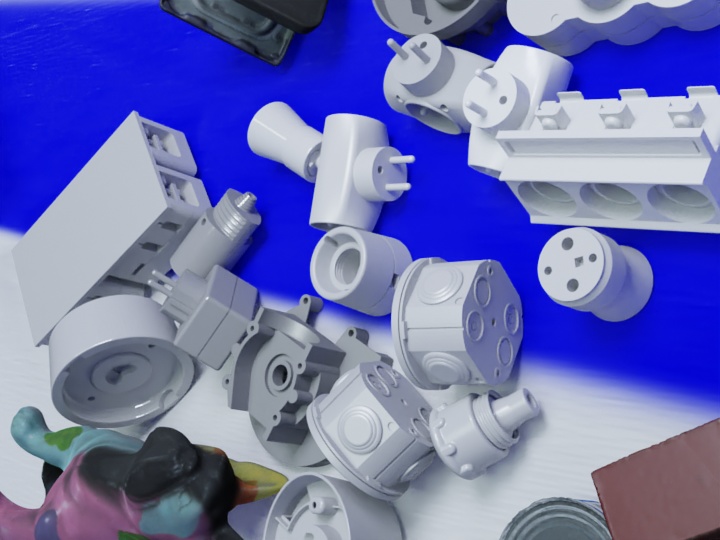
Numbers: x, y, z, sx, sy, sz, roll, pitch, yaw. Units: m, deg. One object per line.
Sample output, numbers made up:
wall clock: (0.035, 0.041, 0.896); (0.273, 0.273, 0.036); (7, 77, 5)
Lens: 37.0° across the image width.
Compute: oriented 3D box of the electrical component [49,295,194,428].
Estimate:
electrical component: (-0.189, 0.066, 0.835); (0.108, 0.108, 0.060); (-46, 46, 23)

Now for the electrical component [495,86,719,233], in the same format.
electrical component: (0.148, -0.061, 0.595); (0.121, 0.078, 0.063); (6, 60, 42)

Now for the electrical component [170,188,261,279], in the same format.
electrical component: (-0.106, -0.027, 0.826); (0.081, 0.043, 0.043); (-51, 51, 19)

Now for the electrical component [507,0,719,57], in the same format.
electrical component: (0.144, -0.167, 0.622); (0.138, 0.074, 0.052); (-3, 77, 41)

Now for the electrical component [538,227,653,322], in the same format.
electrical component: (0.131, 0.003, 0.600); (0.045, 0.055, 0.045); (-13, 70, 39)

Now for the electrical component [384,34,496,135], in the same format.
electrical component: (0.047, -0.125, 0.693); (0.077, 0.079, 0.044); (20, 81, 43)

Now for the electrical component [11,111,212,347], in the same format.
electrical component: (-0.208, -0.027, 0.905); (0.186, 0.060, 0.105); (-42, 54, 25)

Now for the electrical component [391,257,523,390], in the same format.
electrical component: (0.058, 0.032, 0.641); (0.051, 0.080, 0.080); (-4, 76, 36)

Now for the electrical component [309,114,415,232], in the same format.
electrical component: (0.006, -0.065, 0.737); (0.079, 0.044, 0.077); (2, 80, 42)

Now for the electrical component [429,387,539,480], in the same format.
electrical component: (0.075, 0.091, 0.634); (0.062, 0.048, 0.048); (-33, 58, 22)

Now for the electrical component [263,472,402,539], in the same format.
electrical component: (-0.022, 0.179, 0.681); (0.099, 0.064, 0.099); (-12, 71, 39)

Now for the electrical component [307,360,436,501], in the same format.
electrical component: (0.011, 0.098, 0.665); (0.051, 0.080, 0.080); (-46, 52, 16)

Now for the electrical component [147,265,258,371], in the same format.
electrical component: (-0.121, 0.024, 0.788); (0.047, 0.077, 0.065); (-54, 13, 17)

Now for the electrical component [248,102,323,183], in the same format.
electrical component: (-0.047, -0.092, 0.794); (0.065, 0.044, 0.044); (36, 102, 36)

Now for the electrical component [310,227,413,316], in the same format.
electrical component: (0.000, 0.000, 0.722); (0.055, 0.047, 0.055); (-13, 70, 39)

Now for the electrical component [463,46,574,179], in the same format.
electrical component: (0.088, -0.098, 0.649); (0.044, 0.079, 0.077); (19, 91, 39)
